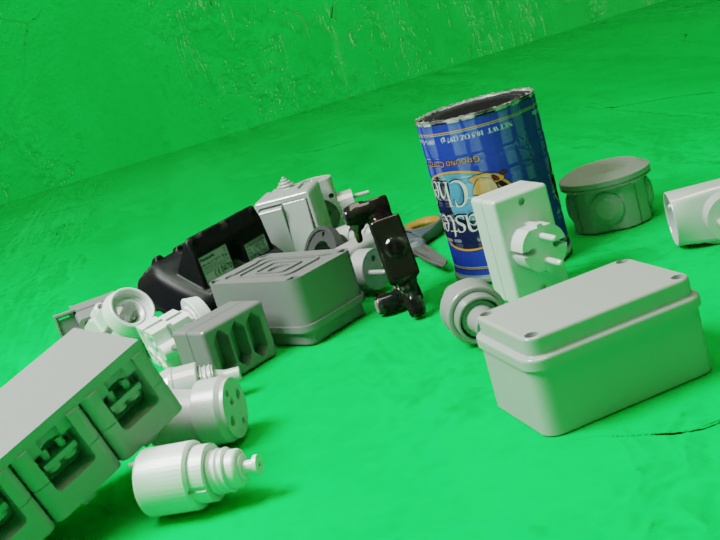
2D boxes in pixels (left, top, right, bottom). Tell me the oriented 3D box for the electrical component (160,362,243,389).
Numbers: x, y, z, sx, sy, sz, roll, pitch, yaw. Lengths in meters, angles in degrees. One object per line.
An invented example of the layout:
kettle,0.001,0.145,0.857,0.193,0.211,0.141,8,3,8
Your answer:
electrical component,-0.117,0.084,0.787,0.061,0.035,0.035,-14,14,-2

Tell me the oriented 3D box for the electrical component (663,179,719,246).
electrical component,0.276,-0.043,0.809,0.077,0.044,0.079,-14,14,9

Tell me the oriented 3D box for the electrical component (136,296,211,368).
electrical component,-0.154,0.054,0.923,0.055,0.048,0.066,-31,19,-22

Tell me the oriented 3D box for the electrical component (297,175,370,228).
electrical component,-0.025,-0.065,1.169,0.079,0.077,0.044,-16,14,1

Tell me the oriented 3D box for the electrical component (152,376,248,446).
electrical component,-0.107,0.095,0.708,0.055,0.045,0.045,-12,14,15

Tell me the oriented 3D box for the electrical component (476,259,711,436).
electrical component,0.133,0.041,0.620,0.113,0.057,0.078,-20,14,-14

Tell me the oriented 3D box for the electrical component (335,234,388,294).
electrical component,0.000,0.000,0.956,0.079,0.044,0.077,-2,20,43

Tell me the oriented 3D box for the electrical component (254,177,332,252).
electrical component,-0.068,-0.048,1.111,0.062,0.096,0.061,-14,14,13

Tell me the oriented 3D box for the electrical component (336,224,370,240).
electrical component,0.002,-0.029,1.052,0.040,0.040,0.078,-26,5,-34

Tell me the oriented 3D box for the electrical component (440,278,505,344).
electrical component,0.081,0.031,0.746,0.043,0.043,0.062,-18,15,-5

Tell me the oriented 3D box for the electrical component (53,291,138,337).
electrical component,-0.250,0.052,1.043,0.081,0.042,0.064,-21,16,-16

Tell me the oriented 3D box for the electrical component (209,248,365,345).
electrical component,-0.061,0.023,0.908,0.113,0.057,0.078,-3,19,43

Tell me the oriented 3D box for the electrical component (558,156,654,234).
electrical component,0.220,-0.067,0.954,0.080,0.051,0.080,-15,14,4

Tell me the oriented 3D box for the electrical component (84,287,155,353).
electrical component,-0.212,0.048,0.964,0.048,0.066,0.055,-30,-15,-44

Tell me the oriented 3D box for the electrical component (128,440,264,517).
electrical component,-0.093,0.117,0.616,0.078,0.040,0.040,-12,15,16

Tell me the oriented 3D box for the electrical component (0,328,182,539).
electrical component,-0.190,0.108,0.637,0.089,0.061,0.150,3,40,50

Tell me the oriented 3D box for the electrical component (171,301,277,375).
electrical component,-0.120,0.058,0.860,0.077,0.047,0.066,-3,19,43

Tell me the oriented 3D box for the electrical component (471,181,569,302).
electrical component,0.129,-0.019,0.802,0.047,0.083,0.076,-21,14,-17
